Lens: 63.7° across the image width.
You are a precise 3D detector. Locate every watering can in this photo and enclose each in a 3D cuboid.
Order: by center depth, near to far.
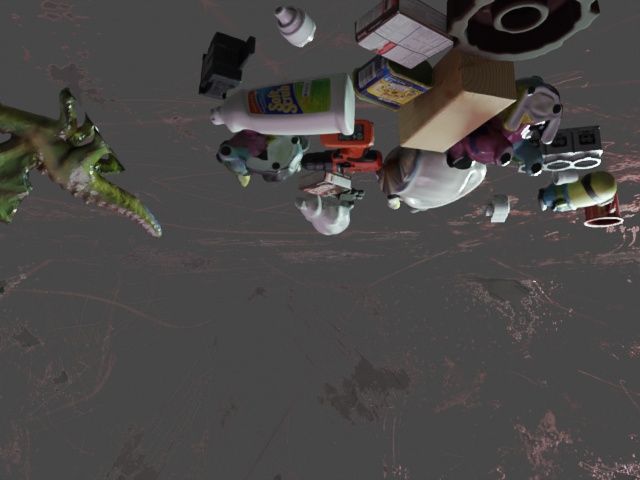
[{"bbox_3d":[0.265,-0.162,1.107,0.224,0.106,0.341,8,152,-20],"label":"watering can"}]

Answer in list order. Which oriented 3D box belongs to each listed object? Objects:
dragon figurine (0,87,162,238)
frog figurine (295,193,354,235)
[{"bbox_3d":[-0.498,-0.122,0.951,0.245,0.407,0.122,-34,-167,-18],"label":"dragon figurine"},{"bbox_3d":[0.004,-0.074,1.470,0.138,0.122,0.159,15,-170,42],"label":"frog figurine"}]
